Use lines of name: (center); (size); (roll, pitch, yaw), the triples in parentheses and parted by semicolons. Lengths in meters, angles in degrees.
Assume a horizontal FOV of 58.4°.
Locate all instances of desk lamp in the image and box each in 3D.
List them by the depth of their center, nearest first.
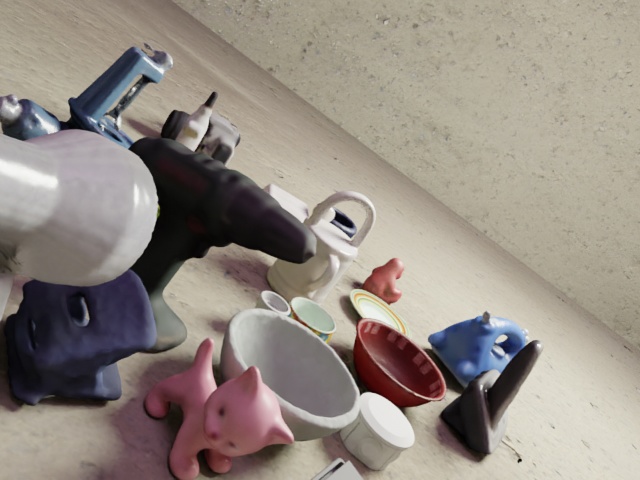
desk lamp: (-0.238, 0.013, 0.393); (0.117, 0.213, 0.204); (41, 19, 15)

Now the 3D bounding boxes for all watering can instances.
watering can: (0.006, 0.002, 0.891); (0.101, 0.194, 0.172); (19, 24, -41)

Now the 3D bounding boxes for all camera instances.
camera: (-0.236, -0.214, 1.136); (0.137, 0.100, 0.143); (27, 20, -26)

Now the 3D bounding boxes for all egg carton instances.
egg carton: (-0.073, -0.041, 1.055); (0.107, 0.069, 0.150); (30, 19, -18)

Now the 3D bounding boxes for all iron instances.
iron: (0.320, 0.199, 1.056); (0.259, 0.141, 0.118); (18, 25, -44)

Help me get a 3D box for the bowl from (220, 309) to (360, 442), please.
bowl: (-0.044, 0.155, 0.613); (0.168, 0.074, 0.167); (32, 19, -12)

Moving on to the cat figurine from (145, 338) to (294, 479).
cat figurine: (-0.084, 0.144, 0.501); (0.067, 0.117, 0.127); (14, 28, -49)

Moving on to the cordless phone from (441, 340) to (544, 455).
cordless phone: (0.284, 0.222, 0.864); (0.094, 0.185, 0.148); (42, 19, 19)

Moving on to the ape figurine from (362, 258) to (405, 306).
ape figurine: (0.128, 0.075, 1.097); (0.076, 0.092, 0.077); (20, 24, -39)

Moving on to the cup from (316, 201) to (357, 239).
cup: (0.005, -0.016, 1.093); (0.092, 0.095, 0.117); (24, 22, -32)

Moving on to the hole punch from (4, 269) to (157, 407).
hole punch: (-0.206, 0.076, 0.492); (0.101, 0.091, 0.108); (19, 25, -43)

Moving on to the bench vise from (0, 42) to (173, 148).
bench vise: (-0.279, -0.150, 0.709); (0.121, 0.219, 0.208); (40, 18, 12)

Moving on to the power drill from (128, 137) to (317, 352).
power drill: (-0.135, 0.009, 0.594); (0.229, 0.208, 0.076); (41, 19, 16)

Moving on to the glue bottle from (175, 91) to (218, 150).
glue bottle: (-0.217, -0.173, 0.955); (0.037, 0.173, 0.078); (31, 19, -15)
